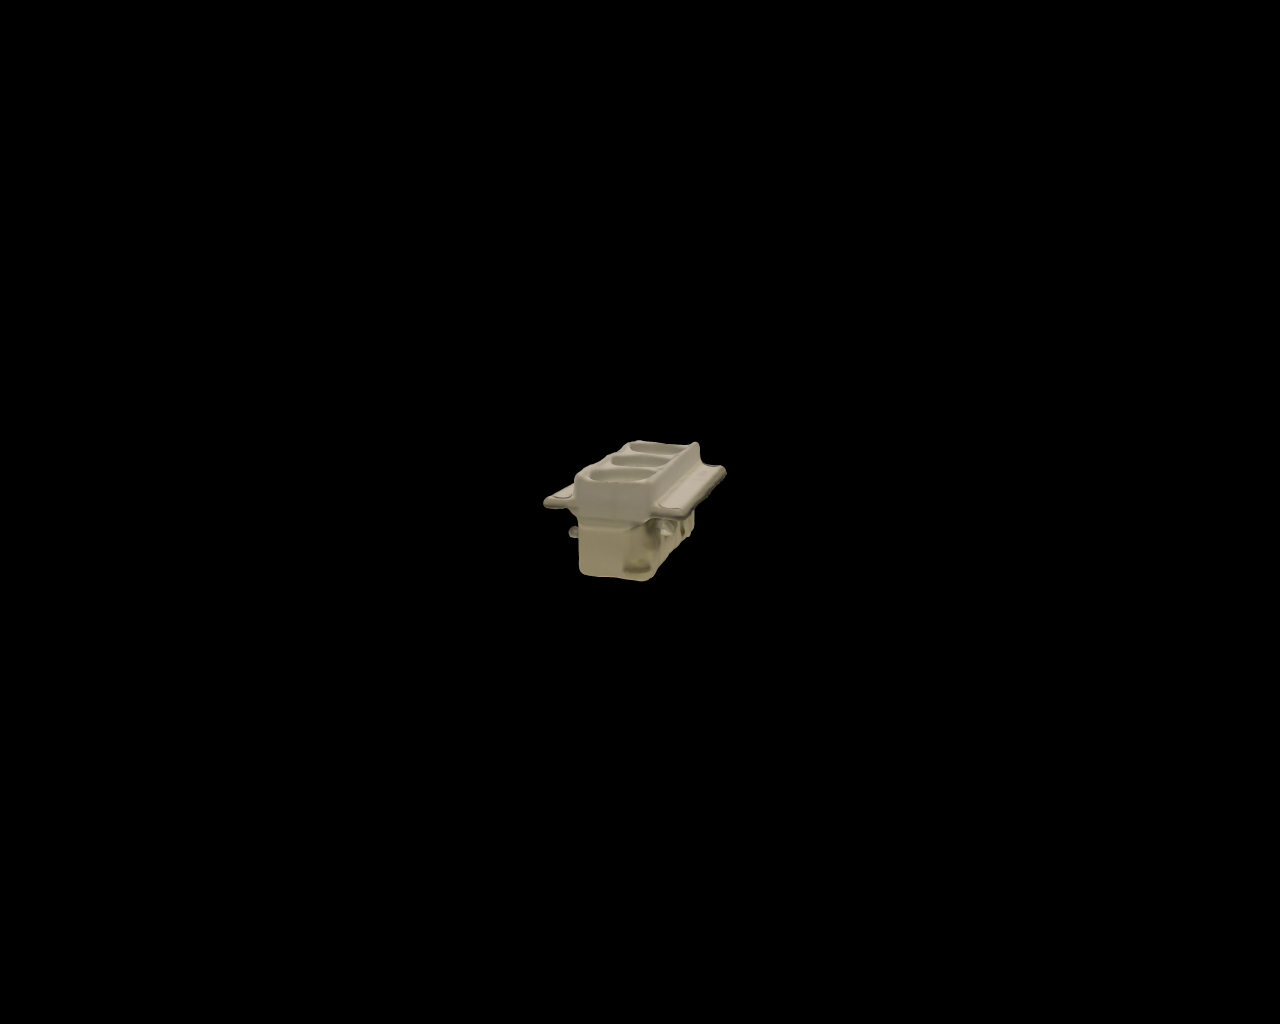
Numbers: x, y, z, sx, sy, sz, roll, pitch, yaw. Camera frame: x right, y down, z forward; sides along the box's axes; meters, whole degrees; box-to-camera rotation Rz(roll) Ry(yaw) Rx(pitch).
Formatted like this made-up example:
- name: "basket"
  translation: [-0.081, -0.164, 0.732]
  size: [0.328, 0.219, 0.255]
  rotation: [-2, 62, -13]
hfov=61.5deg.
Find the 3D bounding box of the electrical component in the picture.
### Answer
- name: "electrical component"
  translation: [0.001, -0.003, 0.650]
  size: [0.079, 0.063, 0.121]
  rotation: [4, 15, 15]
